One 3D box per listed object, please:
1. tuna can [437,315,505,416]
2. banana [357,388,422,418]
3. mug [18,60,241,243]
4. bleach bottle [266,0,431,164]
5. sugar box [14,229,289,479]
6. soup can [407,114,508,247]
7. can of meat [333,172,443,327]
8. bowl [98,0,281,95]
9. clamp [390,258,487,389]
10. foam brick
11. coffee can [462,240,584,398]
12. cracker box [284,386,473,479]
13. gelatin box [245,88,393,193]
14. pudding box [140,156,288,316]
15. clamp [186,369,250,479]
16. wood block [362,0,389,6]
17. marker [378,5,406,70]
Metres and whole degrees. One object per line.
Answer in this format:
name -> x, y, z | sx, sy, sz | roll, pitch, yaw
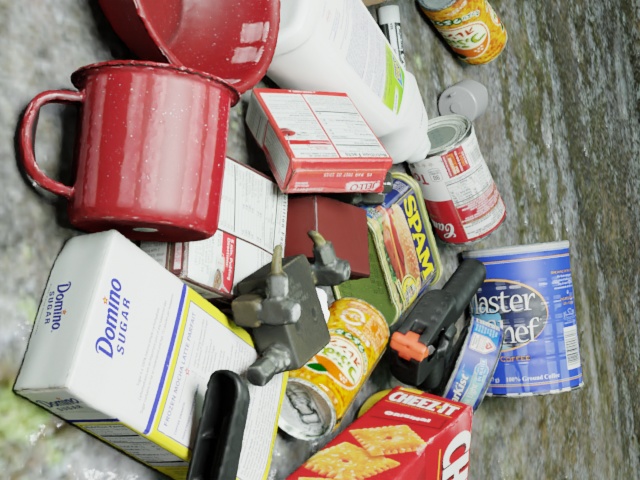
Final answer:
tuna can -> 0.132, 0.112, 0.941 | 0.086, 0.034, 0.086 | 23, 89, -86
banana -> 0.077, 0.159, 0.882 | 0.197, 0.037, 0.069 | 22, 86, -54
mug -> -0.103, -0.046, 0.574 | 0.117, 0.093, 0.081 | 9, 80, -28
bleach bottle -> 0.024, -0.122, 0.820 | 0.250, 0.068, 0.102 | 42, 50, -52
sugar box -> -0.087, 0.077, 0.607 | 0.176, 0.048, 0.093 | 43, 48, -43
soup can -> 0.122, -0.054, 0.966 | 0.102, 0.069, 0.068 | 63, 36, -29
can of meat -> 0.047, 0.009, 0.837 | 0.083, 0.058, 0.102 | -41, 119, -52
bowl -> -0.088, -0.162, 0.642 | 0.161, 0.055, 0.162 | 19, 68, -57
clamp -> 0.088, 0.084, 0.860 | 0.171, 0.039, 0.120 | -22, 127, -64
foam brick -> -0.005, 0.001, 0.753 | 0.078, 0.053, 0.051 | 13, 73, -58
coffee can -> 0.195, 0.075, 1.029 | 0.102, 0.103, 0.140 | -5, 88, -60
cracker box -> 0.034, 0.214, 0.723 | 0.213, 0.072, 0.164 | -24, 120, -58
gelatin box -> -0.002, -0.067, 0.720 | 0.073, 0.030, 0.089 | -2, 40, -25
pudding box -> -0.064, -0.005, 0.670 | 0.113, 0.039, 0.090 | 27, 61, -58
clamp -> -0.085, 0.192, 0.572 | 0.164, 0.036, 0.210 | -31, 125, -35
wood block -> 0.090, -0.251, 0.814 | 0.090, 0.206, 0.090 | 11, 75, -58
marker -> 0.067, -0.145, 0.939 | 0.020, 0.020, 0.121 | -8, 91, -60
